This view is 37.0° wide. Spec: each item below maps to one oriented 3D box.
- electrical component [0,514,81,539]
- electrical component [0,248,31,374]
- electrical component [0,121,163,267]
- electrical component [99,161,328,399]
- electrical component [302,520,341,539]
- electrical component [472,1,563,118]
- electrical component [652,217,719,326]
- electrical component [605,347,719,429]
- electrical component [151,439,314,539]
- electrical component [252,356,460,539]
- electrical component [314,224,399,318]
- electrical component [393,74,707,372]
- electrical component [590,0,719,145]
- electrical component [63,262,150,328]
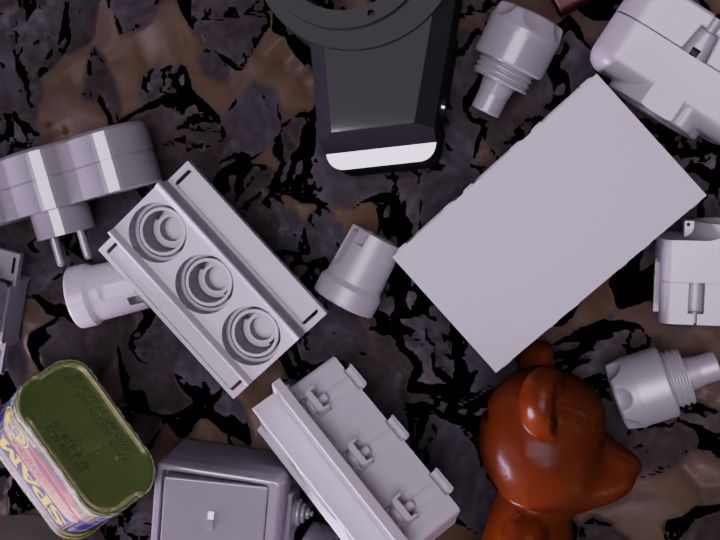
[{"bbox_3d":[-0.231,0.223,0.708,0.108,0.060,0.108,1,97,9],"label":"electrical component"},{"bbox_3d":[-0.246,0.025,0.684,0.042,0.064,0.081,13,99,7],"label":"electrical component"},{"bbox_3d":[-0.188,-0.039,0.671,0.138,0.052,0.073,-14,95,11],"label":"electrical component"},{"bbox_3d":[-0.086,0.005,0.654,0.079,0.063,0.121,-43,89,12],"label":"electrical component"},{"bbox_3d":[-0.017,0.214,0.674,0.059,0.054,0.095,16,100,7],"label":"electrical component"},{"bbox_3d":[0.086,-0.119,0.618,0.043,0.043,0.062,27,102,5],"label":"electrical component"},{"bbox_3d":[0.215,0.000,0.608,0.089,0.050,0.055,2,98,10],"label":"electrical component"},{"bbox_3d":[0.178,0.065,0.627,0.062,0.043,0.043,-20,94,11],"label":"electrical component"},{"bbox_3d":[-0.078,0.149,0.673,0.096,0.061,0.061,7,98,9],"label":"electrical component"},{"bbox_3d":[-0.001,0.116,0.637,0.063,0.078,0.121,-35,70,-16],"label":"electrical component"},{"bbox_3d":[0.000,0.000,0.651,0.040,0.040,0.046,28,95,5],"label":"electrical component"},{"bbox_3d":[0.106,-0.027,0.617,0.150,0.062,0.089,-42,89,12],"label":"electrical component"},{"bbox_3d":[0.179,-0.112,0.598,0.095,0.054,0.059,33,102,4],"label":"electrical component"},{"bbox_3d":[-0.158,0.013,0.680,0.046,0.040,0.040,-13,95,5],"label":"electrical component"}]
